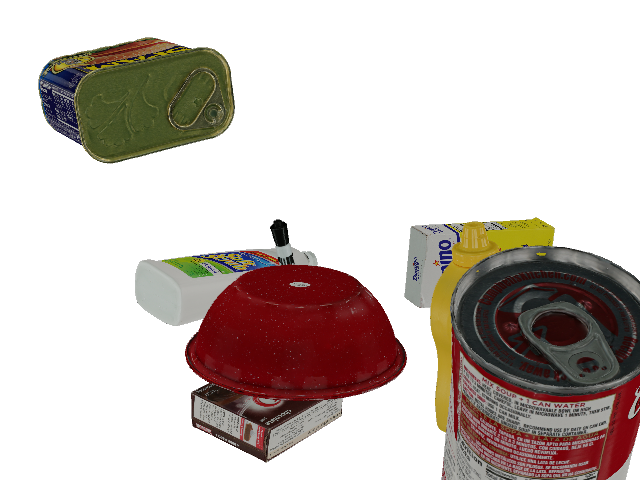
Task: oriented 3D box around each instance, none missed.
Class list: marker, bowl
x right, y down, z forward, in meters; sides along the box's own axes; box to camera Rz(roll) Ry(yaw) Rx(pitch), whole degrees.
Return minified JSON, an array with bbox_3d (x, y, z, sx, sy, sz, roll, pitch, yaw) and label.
[{"bbox_3d":[-0.036,0.031,1.195,0.020,0.121,0.020,-9,27,5],"label":"marker"},{"bbox_3d":[-0.016,0.057,0.768,0.162,0.055,0.162,2,17,-1],"label":"bowl"}]

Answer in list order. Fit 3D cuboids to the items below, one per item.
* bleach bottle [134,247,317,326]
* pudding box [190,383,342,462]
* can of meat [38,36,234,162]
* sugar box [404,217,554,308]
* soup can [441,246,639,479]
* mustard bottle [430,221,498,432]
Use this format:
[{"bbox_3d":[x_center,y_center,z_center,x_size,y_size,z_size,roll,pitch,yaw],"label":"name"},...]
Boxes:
[{"bbox_3d":[-0.110,0.046,1.393,0.250,0.068,0.103,-13,28,-42],"label":"bleach bottle"},{"bbox_3d":[-0.046,0.146,0.950,0.090,0.039,0.113,17,26,33],"label":"pudding box"},{"bbox_3d":[-0.119,-0.093,0.675,0.101,0.057,0.084,-18,24,-27],"label":"can of meat"},{"bbox_3d":[0.190,0.026,1.271,0.176,0.093,0.048,-5,20,-24],"label":"sugar box"},{"bbox_3d":[0.077,0.062,0.377,0.068,0.102,0.068,-1,39,1],"label":"soup can"},{"bbox_3d":[0.142,0.076,0.956,0.096,0.191,0.058,-18,21,-30],"label":"mustard bottle"}]
